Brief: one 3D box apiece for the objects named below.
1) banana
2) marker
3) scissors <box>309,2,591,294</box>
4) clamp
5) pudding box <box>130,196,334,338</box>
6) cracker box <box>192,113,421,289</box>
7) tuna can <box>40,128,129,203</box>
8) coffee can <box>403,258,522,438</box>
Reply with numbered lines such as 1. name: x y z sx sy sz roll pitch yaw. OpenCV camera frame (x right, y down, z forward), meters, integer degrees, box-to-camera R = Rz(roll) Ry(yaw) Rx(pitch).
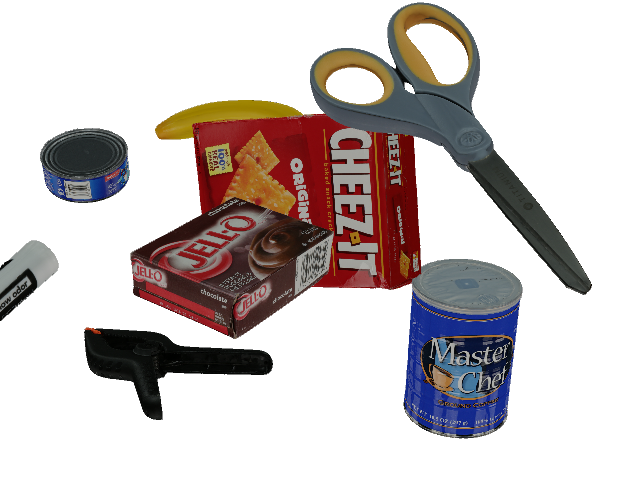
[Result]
1. banana: -0.091 -0.135 1.227 0.198 0.037 0.069 8 42 18
2. marker: -0.160 0.042 0.464 0.020 0.020 0.121 0 35 39
3. scissors: 0.051 -0.044 0.504 0.096 0.202 0.016 -13 -41 2
4. clamp: -0.177 0.128 1.091 0.210 0.036 0.164 10 17 32
5. pudding box: -0.058 0.015 0.724 0.090 0.039 0.113 21 31 29
6. cracker box: -0.016 -0.039 1.029 0.214 0.164 0.072 1 10 32
7. tuna can: -0.234 -0.075 1.067 0.086 0.034 0.086 1 40 -1
8. coffee can: 0.134 0.102 1.021 0.103 0.140 0.103 1 25 -1
